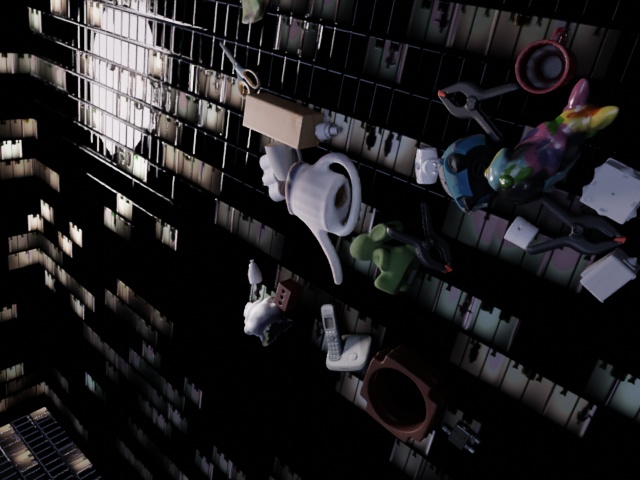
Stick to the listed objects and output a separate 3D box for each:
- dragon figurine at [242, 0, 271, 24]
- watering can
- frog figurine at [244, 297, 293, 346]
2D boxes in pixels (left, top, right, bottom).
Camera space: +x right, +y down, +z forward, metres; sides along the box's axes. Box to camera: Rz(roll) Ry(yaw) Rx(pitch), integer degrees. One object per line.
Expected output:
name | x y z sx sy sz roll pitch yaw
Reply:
dragon figurine | -0.226 -0.704 1.385 0.408 0.124 0.241 -8 105 43
watering can | 0.004 -0.068 1.351 0.226 0.105 0.342 25 117 34
frog figurine | -0.182 0.230 1.587 0.162 0.121 0.137 38 91 37
